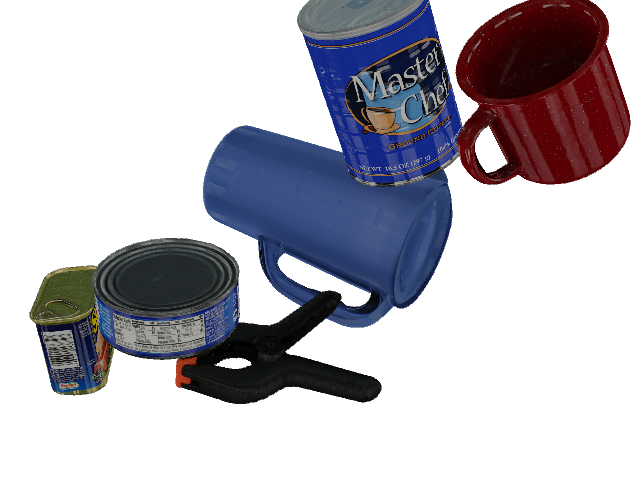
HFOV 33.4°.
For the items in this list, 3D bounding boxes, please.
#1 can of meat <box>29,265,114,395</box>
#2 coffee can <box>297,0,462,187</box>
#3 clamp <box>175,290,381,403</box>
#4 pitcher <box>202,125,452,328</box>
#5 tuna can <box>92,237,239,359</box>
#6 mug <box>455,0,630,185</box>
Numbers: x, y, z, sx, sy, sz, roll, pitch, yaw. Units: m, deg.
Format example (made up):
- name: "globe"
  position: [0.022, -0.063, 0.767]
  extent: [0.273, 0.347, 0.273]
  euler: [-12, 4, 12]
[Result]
- name: "can of meat"
  position: [-0.228, 0.084, 0.998]
  extent: [0.057, 0.084, 0.102]
  euler: [-6, 26, 0]
- name: "coffee can"
  position: [0.051, -0.129, 0.851]
  extent: [0.103, 0.140, 0.103]
  euler: [-14, 33, 9]
- name: "clamp"
  position: [-0.041, 0.092, 0.919]
  extent: [0.171, 0.039, 0.120]
  euler: [0, 38, -13]
- name: "pitcher"
  position: [0.000, -0.024, 1.086]
  extent: [0.243, 0.145, 0.149]
  euler: [21, 26, 23]
- name: "tuna can"
  position: [-0.090, 0.034, 0.630]
  extent: [0.086, 0.034, 0.086]
  euler: [0, 29, 0]
- name: "mug"
  position: [0.132, -0.080, 0.652]
  extent: [0.093, 0.117, 0.081]
  euler: [34, -15, 48]
